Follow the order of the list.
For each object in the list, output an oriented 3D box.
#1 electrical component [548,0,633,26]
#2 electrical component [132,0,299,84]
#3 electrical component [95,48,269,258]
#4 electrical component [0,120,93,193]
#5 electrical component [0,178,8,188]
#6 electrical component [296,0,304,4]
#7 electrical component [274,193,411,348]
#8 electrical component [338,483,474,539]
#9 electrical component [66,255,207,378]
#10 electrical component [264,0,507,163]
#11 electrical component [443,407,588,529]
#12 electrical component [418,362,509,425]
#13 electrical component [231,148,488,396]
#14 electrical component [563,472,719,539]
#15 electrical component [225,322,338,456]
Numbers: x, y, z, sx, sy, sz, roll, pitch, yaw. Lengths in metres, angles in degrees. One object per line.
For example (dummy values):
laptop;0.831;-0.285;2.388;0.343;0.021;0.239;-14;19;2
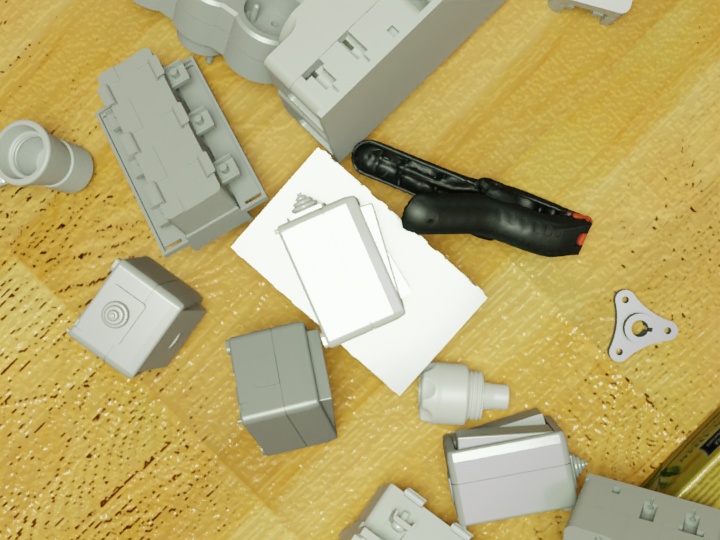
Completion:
electrical component;0.166;-0.218;0.726;0.050;0.055;0.089;15;93;0
electrical component;-0.103;-0.172;0.733;0.138;0.073;0.052;35;52;4
electrical component;-0.125;-0.082;0.715;0.079;0.063;0.121;-30;70;2
electrical component;-0.213;-0.074;0.736;0.044;0.065;0.044;-2;84;18
electrical component;-0.283;-0.078;0.742;0.078;0.058;0.057;-17;95;3
electrical component;-0.055;-0.204;0.740;0.065;0.044;0.044;30;93;4
electrical component;-0.010;-0.008;0.674;0.061;0.061;0.096;-24;92;2
electrical component;0.050;0.206;0.745;0.121;0.078;0.063;37;71;-1
electrical component;-0.148;0.033;0.725;0.061;0.096;0.061;36;93;0
electrical component;0.027;-0.167;0.696;0.186;0.105;0.060;-44;80;-3
electrical component;0.108;0.133;0.742;0.096;0.061;0.061;-11;93;2
electrical component;0.072;0.087;0.750;0.062;0.043;0.043;4;93;0
electrical component;0.000;0.000;0.738;0.150;0.061;0.089;41;93;-1
electrical component;0.177;0.220;0.701;0.089;0.061;0.150;13;123;21
electrical component;-0.047;0.083;0.731;0.061;0.096;0.061;-14;64;2
